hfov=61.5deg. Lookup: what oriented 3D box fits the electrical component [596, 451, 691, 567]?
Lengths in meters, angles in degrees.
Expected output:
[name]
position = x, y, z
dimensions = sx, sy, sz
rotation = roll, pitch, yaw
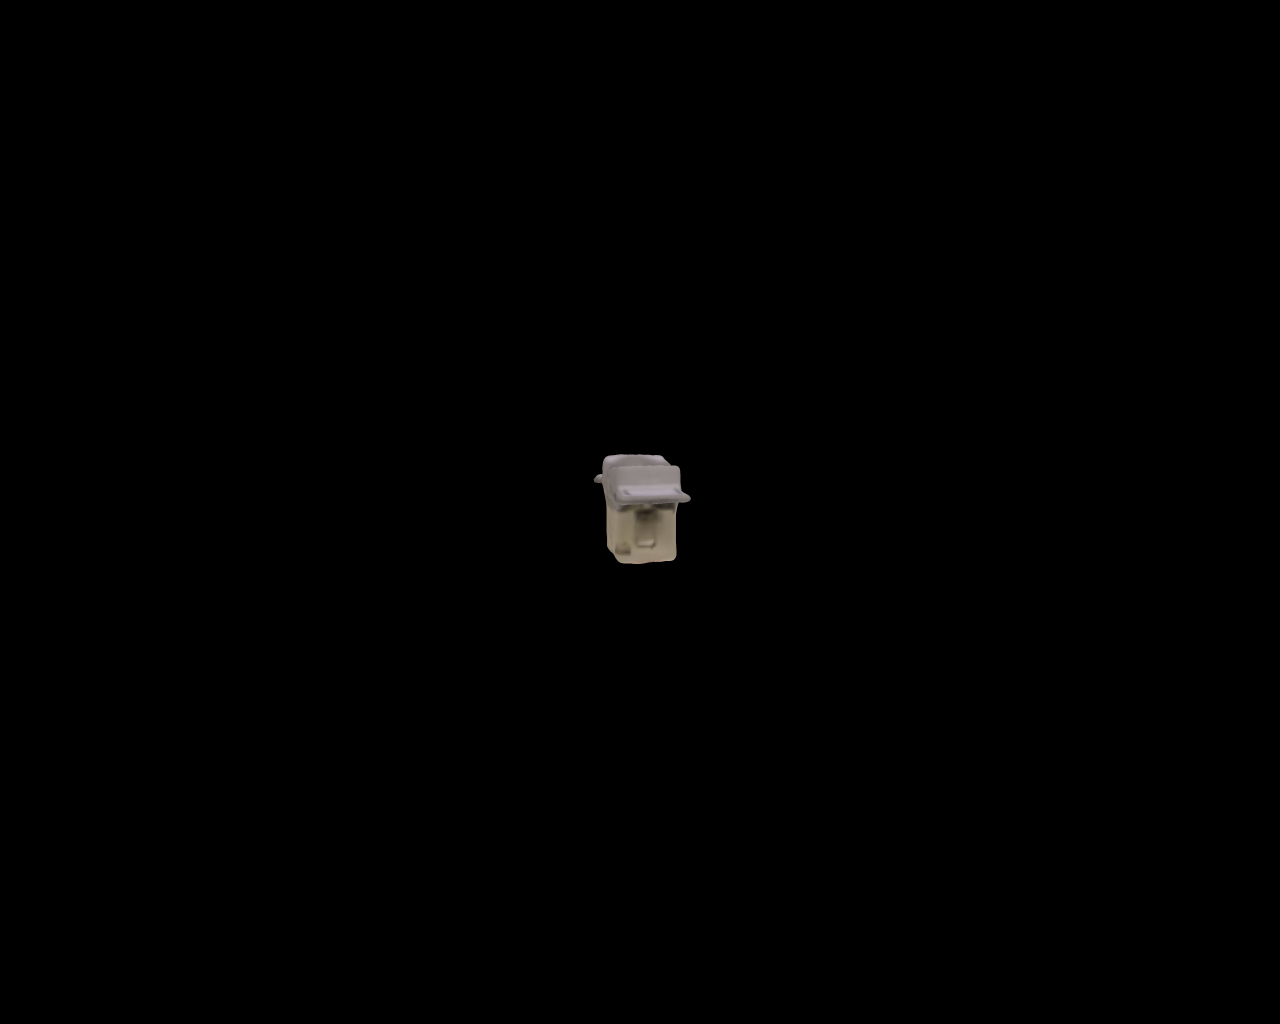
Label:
[electrical component]
position = 0.001, -0.003, 0.650
dimensions = 0.042, 0.063, 0.081
rotation = -2, 12, -11
